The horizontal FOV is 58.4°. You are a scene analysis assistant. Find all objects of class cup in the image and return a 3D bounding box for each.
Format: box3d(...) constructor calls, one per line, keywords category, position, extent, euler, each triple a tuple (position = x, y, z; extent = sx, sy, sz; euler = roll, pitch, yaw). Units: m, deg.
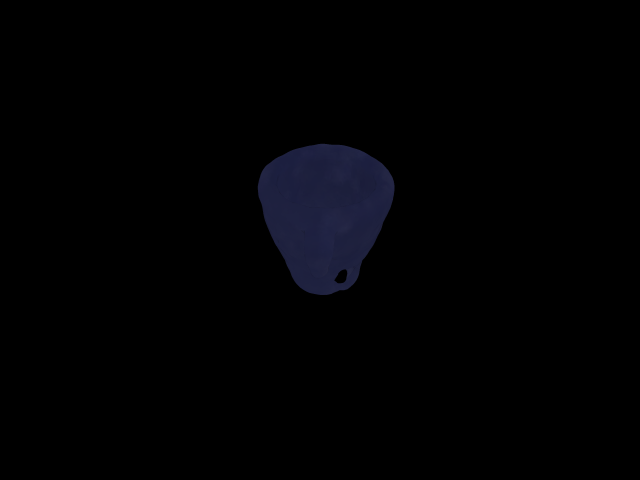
box3d(category="cup", position=(0.004, 0.001, 0.400), extent=(0.091, 0.095, 0.117), euler=(2, 40, 2))
